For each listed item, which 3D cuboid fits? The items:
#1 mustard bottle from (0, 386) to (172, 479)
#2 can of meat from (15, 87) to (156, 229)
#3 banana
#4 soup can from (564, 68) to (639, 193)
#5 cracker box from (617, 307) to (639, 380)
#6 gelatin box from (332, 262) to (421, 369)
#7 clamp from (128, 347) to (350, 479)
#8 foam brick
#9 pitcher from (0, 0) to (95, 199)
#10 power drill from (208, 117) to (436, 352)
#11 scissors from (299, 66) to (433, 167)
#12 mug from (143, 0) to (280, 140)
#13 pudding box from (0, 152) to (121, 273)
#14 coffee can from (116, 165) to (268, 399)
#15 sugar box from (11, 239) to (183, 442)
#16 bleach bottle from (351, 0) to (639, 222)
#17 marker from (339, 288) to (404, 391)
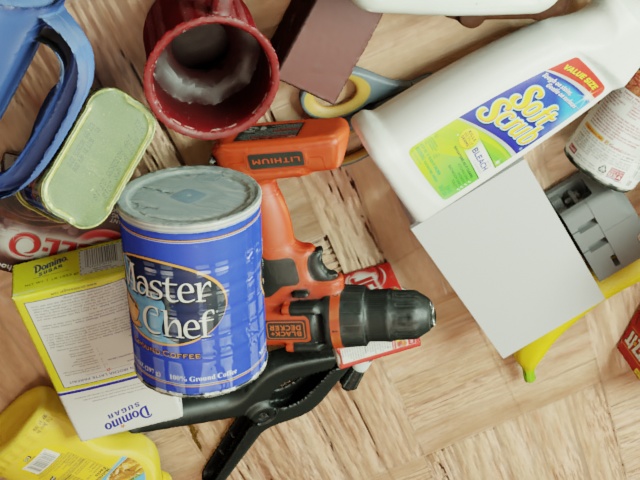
[{"bbox_3d":[-0.205,0.206,0.980,0.096,0.058,0.191,-42,125,20],"label":"mustard bottle"},{"bbox_3d":[-0.166,-0.059,0.754,0.057,0.084,0.102,31,83,-26],"label":"can of meat"},{"bbox_3d":[0.247,0.059,1.010,0.198,0.037,0.069,-44,143,20],"label":"banana"},{"bbox_3d":[0.255,-0.098,0.873,0.068,0.068,0.102,17,120,-25],"label":"soup can"},{"bbox_3d":[0.411,0.052,1.023,0.164,0.072,0.214,7,124,-19],"label":"cracker box"},{"bbox_3d":[0.039,0.063,0.920,0.073,0.089,0.030,-15,130,-5],"label":"gelatin box"},{"bbox_3d":[-0.066,0.148,0.978,0.210,0.036,0.164,-35,141,10],"label":"clamp"},{"bbox_3d":[0.001,-0.147,0.770,0.051,0.053,0.078,23,107,-21],"label":"foam brick"},{"bbox_3d":[-0.261,-0.090,0.701,0.144,0.149,0.243,7,128,-39],"label":"pitcher"},{"bbox_3d":[-0.006,0.001,0.838,0.184,0.057,0.188,-3,112,10],"label":"power drill"},{"bbox_3d":[0.069,-0.129,0.834,0.202,0.016,0.096,-34,127,11],"label":"scissors"},{"bbox_3d":[-0.079,-0.140,0.745,0.093,0.081,0.117,2,125,-16],"label":"mug"},{"bbox_3d":[-0.206,-0.012,0.832,0.113,0.039,0.090,17,121,-25],"label":"pudding box"},{"bbox_3d":[-0.091,0.029,0.780,0.102,0.103,0.140,-6,117,-11],"label":"coffee can"},{"bbox_3d":[-0.176,0.085,0.865,0.093,0.048,0.176,-13,133,-3],"label":"sugar box"},{"bbox_3d":[0.154,-0.120,0.816,0.251,0.068,0.102,-33,131,7],"label":"bleach bottle"},{"bbox_3d":[0.049,0.095,0.991,0.020,0.020,0.121,14,121,-24],"label":"marker"}]
